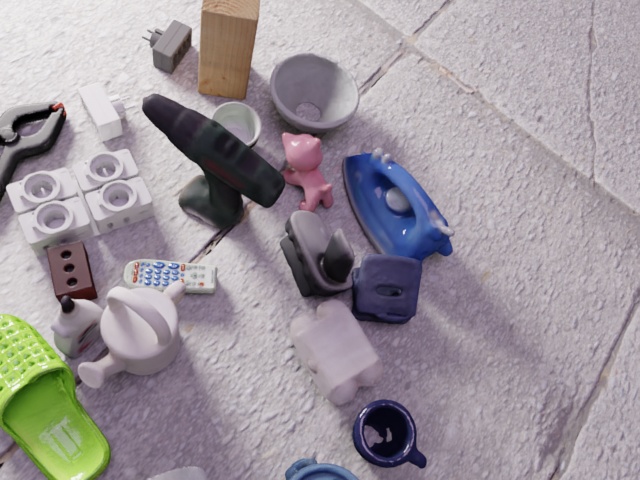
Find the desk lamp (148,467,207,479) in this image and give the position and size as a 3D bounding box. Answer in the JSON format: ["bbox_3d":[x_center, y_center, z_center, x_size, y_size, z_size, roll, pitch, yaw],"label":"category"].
[{"bbox_3d":[-0.162,0.380,0.668,0.118,0.213,0.203,-19,73,-20],"label":"desk lamp"}]

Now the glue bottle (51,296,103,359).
[{"bbox_3d":[-0.328,0.107,0.767,0.037,0.173,0.078,33,64,2],"label":"glue bottle"}]

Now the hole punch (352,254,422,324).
[{"bbox_3d":[0.110,0.081,0.933,0.109,0.091,0.101,7,66,-11],"label":"hole punch"}]

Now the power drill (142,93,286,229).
[{"bbox_3d":[-0.167,-0.106,0.880,0.229,0.208,0.076,28,63,0],"label":"power drill"}]

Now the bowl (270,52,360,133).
[{"bbox_3d":[-0.015,-0.259,1.059,0.167,0.074,0.167,5,66,-12],"label":"bowl"}]

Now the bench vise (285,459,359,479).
[{"bbox_3d":[0.033,0.371,0.716,0.122,0.219,0.207,-34,78,-24],"label":"bench vise"}]

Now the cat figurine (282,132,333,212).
[{"bbox_3d":[-0.017,-0.124,0.975,0.067,0.117,0.127,-26,75,-22],"label":"cat figurine"}]

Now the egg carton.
[{"bbox_3d":[0.024,0.172,0.884,0.107,0.069,0.150,-28,76,-23],"label":"egg carton"}]

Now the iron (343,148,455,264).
[{"bbox_3d":[0.130,-0.073,0.976,0.119,0.141,0.258,-31,77,-23],"label":"iron"}]

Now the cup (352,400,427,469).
[{"bbox_3d":[0.095,0.293,0.835,0.117,0.095,0.092,37,64,4],"label":"cup"}]

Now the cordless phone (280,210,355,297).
[{"bbox_3d":[0.008,0.003,0.889,0.094,0.185,0.147,-23,74,-21],"label":"cordless phone"}]

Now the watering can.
[{"bbox_3d":[-0.244,0.123,0.770,0.101,0.194,0.173,18,64,-5],"label":"watering can"}]
